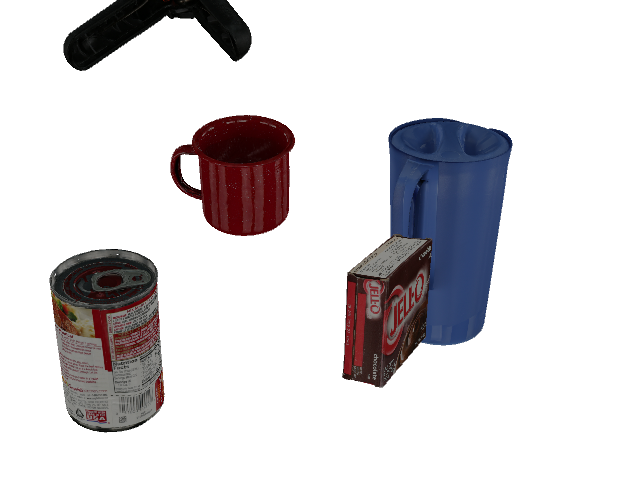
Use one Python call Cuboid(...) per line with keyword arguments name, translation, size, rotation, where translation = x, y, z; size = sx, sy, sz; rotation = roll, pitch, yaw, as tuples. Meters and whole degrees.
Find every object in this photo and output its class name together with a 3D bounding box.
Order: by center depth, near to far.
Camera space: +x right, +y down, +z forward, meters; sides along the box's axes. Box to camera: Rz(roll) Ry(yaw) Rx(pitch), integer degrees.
Cuboid(name="soup can", translation=(-0.138, 0.066, 0.701), size=(0.068, 0.102, 0.068), rotation=(1, 30, -1))
Cuboid(name="clamp", translation=(-0.086, -0.165, 0.714), size=(0.120, 0.039, 0.171), rotation=(9, 46, 12))
Cuboid(name="pudding box", translation=(0.054, 0.053, 0.850), size=(0.039, 0.090, 0.113), rotation=(10, 20, 19))
Cuboid(name="mug", translation=(-0.082, -0.059, 0.984), size=(0.117, 0.081, 0.093), rotation=(5, 35, 6))
Cuboid(name="pitcher", translation=(0.133, -0.004, 1.196), size=(0.149, 0.243, 0.145), rotation=(-6, 27, -12))
